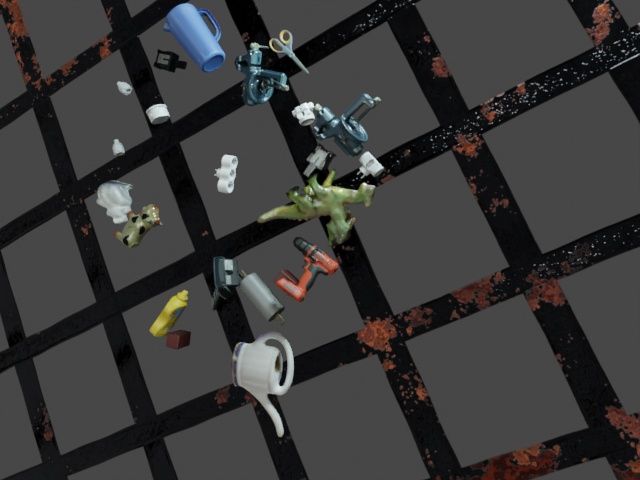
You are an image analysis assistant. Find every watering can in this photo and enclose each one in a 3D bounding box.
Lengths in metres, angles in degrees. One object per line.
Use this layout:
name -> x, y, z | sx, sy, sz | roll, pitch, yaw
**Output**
watering can -> -0.200, 0.483, 1.765 | 0.224, 0.104, 0.348 | 4, 88, 20

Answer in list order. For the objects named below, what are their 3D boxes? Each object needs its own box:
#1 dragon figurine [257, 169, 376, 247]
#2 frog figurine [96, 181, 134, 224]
dragon figurine -> 0.005, -0.088, 1.740 | 0.407, 0.123, 0.244 | -34, 85, 15
frog figurine -> -0.803, -0.146, 2.009 | 0.137, 0.121, 0.161 | 3, 76, 0
